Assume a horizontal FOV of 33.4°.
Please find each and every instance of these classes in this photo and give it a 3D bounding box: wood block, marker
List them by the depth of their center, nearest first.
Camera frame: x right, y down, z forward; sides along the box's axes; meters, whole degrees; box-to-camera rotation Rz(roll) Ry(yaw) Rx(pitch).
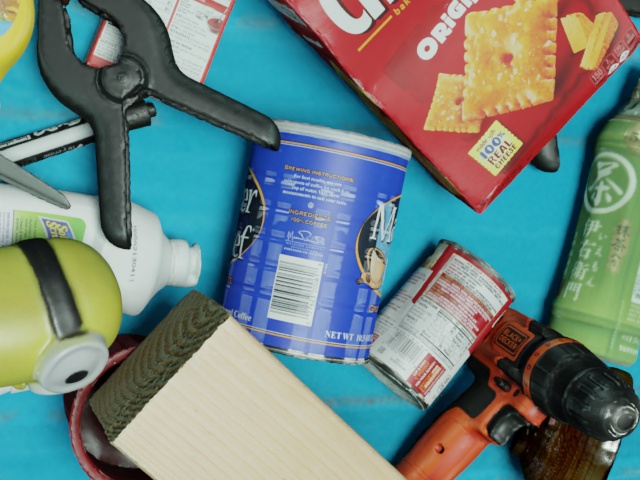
[{"bbox_3d":[-0.021,0.133,0.611,0.206,0.090,0.090,45,81,-19],"label":"wood block"},{"bbox_3d":[-0.160,-0.064,0.670,0.121,0.020,0.020,-21,102,-18],"label":"marker"}]

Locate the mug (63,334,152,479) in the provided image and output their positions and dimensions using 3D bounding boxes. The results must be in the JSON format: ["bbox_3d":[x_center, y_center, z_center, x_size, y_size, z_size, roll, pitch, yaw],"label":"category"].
[{"bbox_3d":[-0.104,0.106,0.672,0.117,0.082,0.093,8,91,-21],"label":"mug"}]

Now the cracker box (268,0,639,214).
[{"bbox_3d":[0.087,-0.145,0.673,0.164,0.072,0.213,-46,124,1],"label":"cracker box"}]

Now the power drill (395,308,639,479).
[{"bbox_3d":[0.113,0.140,0.714,0.057,0.184,0.187,41,89,-18],"label":"power drill"}]

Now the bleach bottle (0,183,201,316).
[{"bbox_3d":[-0.196,0.017,0.642,0.250,0.068,0.102,4,95,-23],"label":"bleach bottle"}]

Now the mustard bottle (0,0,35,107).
[{"bbox_3d":[-0.217,-0.149,0.620,0.096,0.058,0.191,-8,98,-15],"label":"mustard bottle"}]

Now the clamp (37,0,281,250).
[{"bbox_3d":[-0.120,-0.082,0.635,0.120,0.039,0.171,-43,87,-12],"label":"clamp"}]

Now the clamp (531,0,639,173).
[{"bbox_3d":[0.147,-0.161,0.768,0.209,0.036,0.164,34,84,-18],"label":"clamp"}]

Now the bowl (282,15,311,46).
[{"bbox_3d":[0.029,-0.201,0.697,0.161,0.055,0.162,-10,118,-20],"label":"bowl"}]

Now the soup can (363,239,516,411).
[{"bbox_3d":[0.079,0.059,0.745,0.068,0.069,0.102,44,80,-19],"label":"soup can"}]

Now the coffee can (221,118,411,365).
[{"bbox_3d":[-0.005,0.001,0.690,0.102,0.103,0.140,11,91,-21],"label":"coffee can"}]

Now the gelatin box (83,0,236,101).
[{"bbox_3d":[-0.101,-0.137,0.681,0.073,0.030,0.089,22,87,-20],"label":"gelatin box"}]

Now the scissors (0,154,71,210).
[{"bbox_3d":[-0.226,-0.088,0.591,0.201,0.016,0.096,17,111,-9],"label":"scissors"}]
